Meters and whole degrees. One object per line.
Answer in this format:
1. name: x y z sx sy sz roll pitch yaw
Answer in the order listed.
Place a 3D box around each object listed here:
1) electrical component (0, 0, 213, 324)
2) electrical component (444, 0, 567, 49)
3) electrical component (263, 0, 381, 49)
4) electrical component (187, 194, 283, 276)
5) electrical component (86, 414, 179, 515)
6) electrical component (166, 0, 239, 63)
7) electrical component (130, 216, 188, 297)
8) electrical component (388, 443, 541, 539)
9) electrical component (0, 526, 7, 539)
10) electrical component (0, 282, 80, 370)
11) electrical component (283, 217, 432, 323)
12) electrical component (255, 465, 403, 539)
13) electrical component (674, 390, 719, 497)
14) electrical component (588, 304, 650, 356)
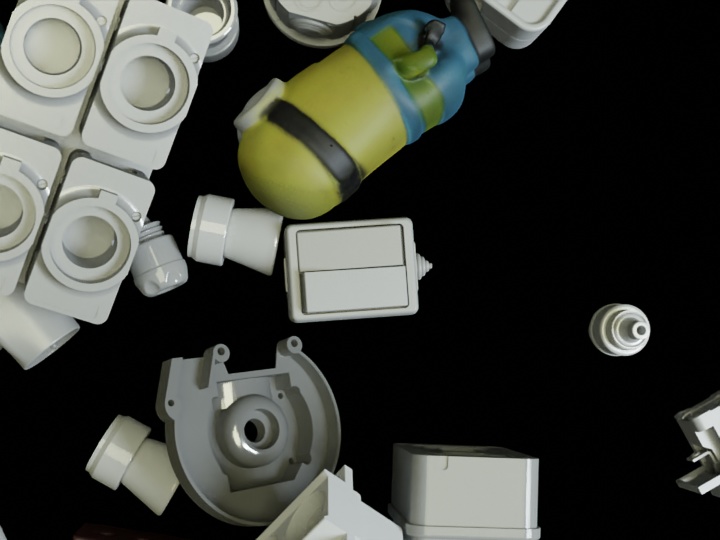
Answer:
1. electrical component: -0.168 -0.073 0.623 0.105 0.060 0.186 19 96 -20
2. electrical component: 0.087 -0.193 0.706 0.095 0.059 0.053 36 85 -3
3. electrical component: -0.024 -0.189 0.701 0.080 0.051 0.080 0 88 -5
4. electrical component: -0.080 -0.023 0.692 0.055 0.045 0.045 11 87 -4
5. electrical component: -0.139 0.122 0.680 0.055 0.045 0.045 30 85 -3
6. electrical component: -0.100 -0.160 0.691 0.045 0.055 0.045 0 87 -5
7. electrical component: -0.136 -0.015 0.692 0.035 0.035 0.061 -24 87 -6
8. electrical component: 0.062 0.140 0.663 0.078 0.113 0.057 3 84 -5
9. electrical component: -0.238 0.177 0.673 0.040 0.040 0.046 -25 84 -6
10. electrical component: -0.232 0.031 0.677 0.079 0.043 0.077 -39 91 -6
11. electrical component: 0.000 0.000 0.689 0.096 0.061 0.061 -4 88 -5
12. electrical component: -0.034 0.181 0.611 0.063 0.078 0.121 37 109 -17
13. electrical component: 0.246 0.114 0.716 0.081 0.042 0.063 -28 86 -6
14. electrical component: 0.173 0.039 0.702 0.035 0.061 0.035 0 87 -5
